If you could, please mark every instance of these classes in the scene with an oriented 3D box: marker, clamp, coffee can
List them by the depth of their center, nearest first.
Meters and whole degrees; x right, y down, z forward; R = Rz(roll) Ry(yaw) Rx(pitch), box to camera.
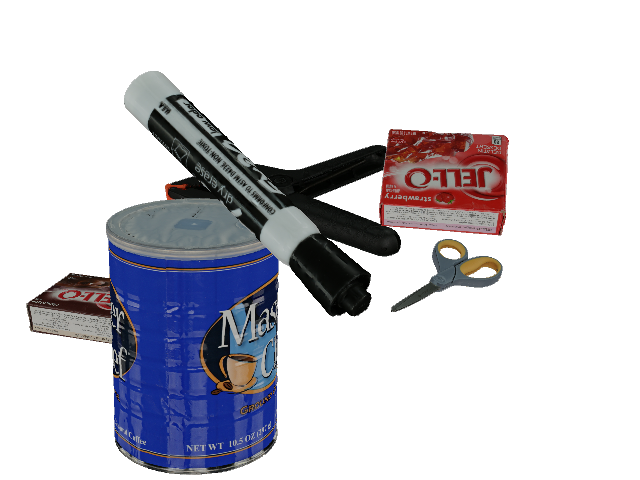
[{"bbox_3d":[-0.026,-0.017,0.367,0.121,0.020,0.020,44,22,25],"label":"marker"},{"bbox_3d":[-0.076,0.055,0.649,0.103,0.140,0.103,1,18,-1],"label":"coffee can"},{"bbox_3d":[-0.029,-0.042,0.944,0.210,0.036,0.164,3,32,7],"label":"clamp"}]

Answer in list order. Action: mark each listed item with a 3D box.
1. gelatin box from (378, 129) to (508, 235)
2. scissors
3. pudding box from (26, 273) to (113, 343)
[{"bbox_3d":[0.090,-0.044,0.771,0.089,0.073,0.030,4,-37,7],"label":"gelatin box"},{"bbox_3d":[0.133,0.038,1.272,0.201,0.016,0.096,-10,40,-37],"label":"scissors"},{"bbox_3d":[-0.247,0.073,1.160,0.114,0.039,0.090,4,21,19],"label":"pudding box"}]
